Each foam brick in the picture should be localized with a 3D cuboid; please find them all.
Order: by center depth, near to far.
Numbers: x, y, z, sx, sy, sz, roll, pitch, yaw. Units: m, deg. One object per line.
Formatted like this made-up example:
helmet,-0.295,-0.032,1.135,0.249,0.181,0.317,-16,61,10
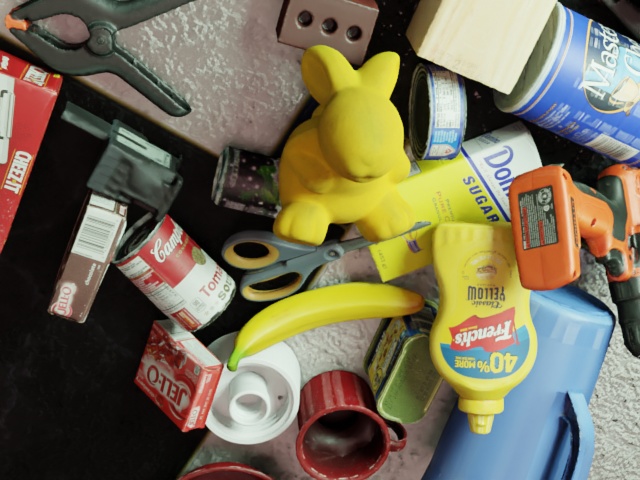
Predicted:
foam brick,0.005,-0.189,0.918,0.078,0.051,0.053,14,112,-11

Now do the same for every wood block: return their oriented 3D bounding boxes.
wood block,0.158,-0.240,0.886,0.090,0.091,0.206,21,110,-10

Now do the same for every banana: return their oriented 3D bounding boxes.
banana,0.000,0.076,1.027,0.197,0.070,0.037,-19,135,-5

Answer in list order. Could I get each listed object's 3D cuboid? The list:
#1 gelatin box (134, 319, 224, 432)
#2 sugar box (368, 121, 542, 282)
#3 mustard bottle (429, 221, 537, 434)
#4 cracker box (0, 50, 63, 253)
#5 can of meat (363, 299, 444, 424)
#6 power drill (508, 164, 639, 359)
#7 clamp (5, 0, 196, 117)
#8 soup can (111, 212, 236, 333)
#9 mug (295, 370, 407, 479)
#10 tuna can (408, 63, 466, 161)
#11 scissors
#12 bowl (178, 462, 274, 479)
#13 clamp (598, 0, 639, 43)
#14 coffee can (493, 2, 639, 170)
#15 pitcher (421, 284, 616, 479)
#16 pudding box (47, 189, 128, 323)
gelatin box,-0.136,0.129,1.026,0.030,0.089,0.073,-2,121,-45
sugar box,0.123,-0.036,1.000,0.176,0.048,0.093,-21,114,5
mustard bottle,0.147,0.080,0.965,0.096,0.058,0.191,1,95,4
cracker box,-0.349,-0.102,0.913,0.213,0.072,0.164,20,111,-15
can of meat,0.086,0.117,1.043,0.057,0.084,0.102,18,110,-13
power drill,0.245,0.014,0.946,0.057,0.184,0.187,-18,163,40
clamp,-0.181,-0.166,0.918,0.171,0.039,0.120,2,108,-1
soup can,-0.136,0.029,0.992,0.068,0.068,0.102,-39,112,11
mug,0.031,0.185,1.069,0.117,0.081,0.093,9,112,-9
tuna can,0.103,-0.113,0.942,0.033,0.086,0.086,-1,114,-7
scissors,-0.006,0.001,0.980,0.202,0.016,0.096,-29,126,30
bowl,-0.100,0.289,1.117,0.162,0.055,0.162,-2,114,-4
clamp,0.344,-0.199,0.952,0.210,0.036,0.164,1,110,-4
coffee can,0.239,-0.135,0.936,0.140,0.103,0.103,22,110,-14
pitcher,0.203,0.166,1.037,0.149,0.144,0.243,22,105,15
pudding box,-0.208,0.005,0.963,0.039,0.090,0.114,22,110,-16
